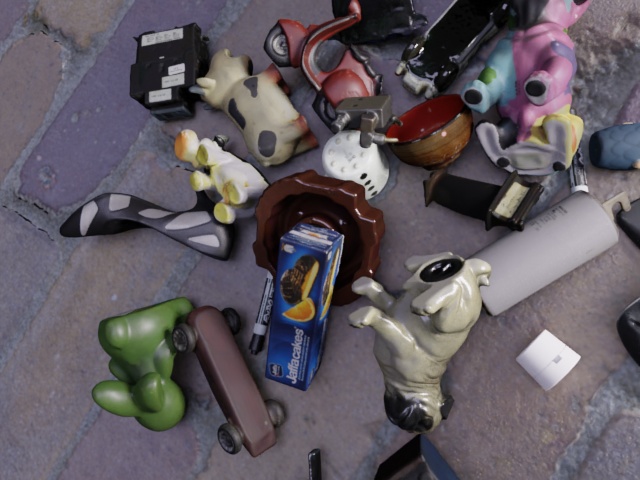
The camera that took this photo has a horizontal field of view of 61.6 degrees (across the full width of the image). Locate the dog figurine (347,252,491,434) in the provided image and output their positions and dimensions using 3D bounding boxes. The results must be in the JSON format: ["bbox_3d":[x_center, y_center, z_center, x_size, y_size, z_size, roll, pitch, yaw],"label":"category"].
[{"bbox_3d":[0.135,0.124,0.617,0.172,0.121,0.190,-18,110,26],"label":"dog figurine"}]

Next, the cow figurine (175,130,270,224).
[{"bbox_3d":[-0.132,-0.099,0.761,0.167,0.098,0.068,49,127,24],"label":"cow figurine"}]

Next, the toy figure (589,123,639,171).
[{"bbox_3d":[0.404,-0.116,0.631,0.155,0.058,0.064,-5,85,10],"label":"toy figure"}]

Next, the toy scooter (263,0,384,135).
[{"bbox_3d":[0.025,-0.240,0.723,0.135,0.075,0.184,-38,98,11],"label":"toy scooter"}]

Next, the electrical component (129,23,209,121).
[{"bbox_3d":[-0.230,-0.254,0.828,0.115,0.058,0.134,-3,79,17],"label":"electrical component"}]

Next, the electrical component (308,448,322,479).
[{"bbox_3d":[-0.021,0.321,0.658,0.048,0.074,0.119,-7,82,13],"label":"electrical component"}]

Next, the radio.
[{"bbox_3d":[0.155,0.330,0.578,0.073,0.131,0.230,-41,73,3],"label":"radio"}]

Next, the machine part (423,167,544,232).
[{"bbox_3d":[0.197,-0.055,0.665,0.139,0.039,0.084,18,66,35],"label":"machine part"}]

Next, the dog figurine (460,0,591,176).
[{"bbox_3d":[0.271,-0.210,0.661,0.109,0.191,0.219,1,49,43],"label":"dog figurine"}]

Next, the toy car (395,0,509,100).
[{"bbox_3d":[0.186,-0.276,0.720,0.073,0.056,0.201,42,93,11],"label":"toy car"}]

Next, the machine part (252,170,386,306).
[{"bbox_3d":[-0.001,-0.002,0.688,0.180,0.056,0.179,8,111,20],"label":"machine part"}]

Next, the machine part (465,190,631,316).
[{"bbox_3d":[0.254,0.016,0.636,0.243,0.079,0.079,-33,74,9],"label":"machine part"}]

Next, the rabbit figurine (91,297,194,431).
[{"bbox_3d":[-0.221,0.174,0.714,0.121,0.159,0.170,-15,92,2],"label":"rabbit figurine"}]

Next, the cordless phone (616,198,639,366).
[{"bbox_3d":[0.382,0.047,0.607,0.146,0.088,0.184,-35,62,7],"label":"cordless phone"}]

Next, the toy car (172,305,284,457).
[{"bbox_3d":[-0.119,0.180,0.698,0.053,0.089,0.202,-34,80,39],"label":"toy car"}]

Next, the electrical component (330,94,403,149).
[{"bbox_3d":[0.061,-0.149,0.670,0.078,0.102,0.045,-2,121,16],"label":"electrical component"}]

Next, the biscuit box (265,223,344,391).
[{"bbox_3d":[-0.022,0.085,0.663,0.063,0.059,0.202,15,115,15],"label":"biscuit box"}]

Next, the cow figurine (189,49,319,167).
[{"bbox_3d":[-0.101,-0.191,0.771,0.127,0.085,0.195,-30,75,2],"label":"cow figurine"}]

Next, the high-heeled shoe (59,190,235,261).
[{"bbox_3d":[-0.246,-0.002,0.770,0.249,0.086,0.145,-20,73,4],"label":"high-heeled shoe"}]

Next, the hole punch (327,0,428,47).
[{"bbox_3d":[0.076,-0.338,0.755,0.142,0.092,0.115,-5,110,12],"label":"hole punch"}]
